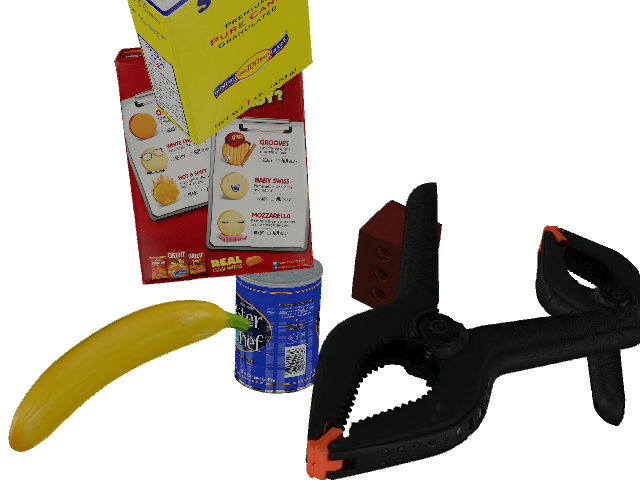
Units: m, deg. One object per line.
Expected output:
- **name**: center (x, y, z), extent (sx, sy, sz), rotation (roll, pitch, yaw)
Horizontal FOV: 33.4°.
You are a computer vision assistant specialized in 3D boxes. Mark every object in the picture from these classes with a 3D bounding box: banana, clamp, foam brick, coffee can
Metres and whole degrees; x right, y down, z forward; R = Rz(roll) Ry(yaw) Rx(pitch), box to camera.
- **banana**: center (-0.148, 0.091, 0.771), extent (0.198, 0.069, 0.037), rotation (-27, 39, -2)
- **clamp**: center (0.215, 0.052, 0.746), extent (0.120, 0.039, 0.171), rotation (-3, 45, -19)
- **foam brick**: center (0.064, 0.017, 0.905), extent (0.053, 0.078, 0.051), rotation (26, 43, 25)
- **clamp**: center (0.059, 0.051, 0.591), extent (0.209, 0.036, 0.165), rotation (-32, 54, -29)
- **coffee can**: center (-0.050, 0.095, 1.263), extent (0.103, 0.140, 0.103), rotation (2, 20, -1)

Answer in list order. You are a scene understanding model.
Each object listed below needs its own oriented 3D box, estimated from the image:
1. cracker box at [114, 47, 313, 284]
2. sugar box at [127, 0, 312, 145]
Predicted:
- **cracker box**: center (-0.095, -0.075, 0.989), extent (0.164, 0.214, 0.072), rotation (-6, 20, -5)
- **sugar box**: center (-0.053, -0.135, 0.557), extent (0.093, 0.048, 0.176), rotation (-39, -21, -17)
